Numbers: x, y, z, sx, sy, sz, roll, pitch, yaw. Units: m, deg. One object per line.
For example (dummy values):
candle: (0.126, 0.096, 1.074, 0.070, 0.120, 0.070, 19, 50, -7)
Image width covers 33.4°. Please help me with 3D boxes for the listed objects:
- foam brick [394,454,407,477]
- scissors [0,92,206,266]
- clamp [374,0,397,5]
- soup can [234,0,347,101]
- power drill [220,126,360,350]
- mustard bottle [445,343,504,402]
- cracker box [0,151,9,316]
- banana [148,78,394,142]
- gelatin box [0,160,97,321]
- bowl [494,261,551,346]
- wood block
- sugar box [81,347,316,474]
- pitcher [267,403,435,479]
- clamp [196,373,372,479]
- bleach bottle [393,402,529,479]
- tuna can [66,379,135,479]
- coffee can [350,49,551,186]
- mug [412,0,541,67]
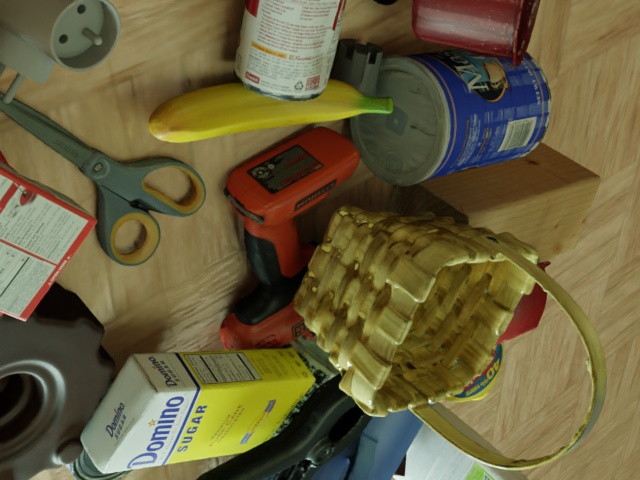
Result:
foam brick: (0.060, 0.205, 1.119, 0.053, 0.051, 0.078, 33, 58, -58)
scissors: (-0.156, -0.033, 0.720, 0.201, 0.016, 0.096, 14, 109, -53)
clamp: (0.070, -0.244, 0.740, 0.120, 0.039, 0.171, -71, -177, -74)
soup can: (-0.018, -0.154, 0.724, 0.068, 0.069, 0.102, -16, 132, -40)
power drill: (-0.006, 0.001, 0.885, 0.184, 0.057, 0.188, -32, 140, -27)
mustard bottle: (0.161, 0.130, 1.191, 0.096, 0.058, 0.191, -43, 145, -10)
cracker box: (-0.252, -0.016, 0.575, 0.164, 0.072, 0.213, -40, 143, -19)
banana: (-0.043, -0.095, 0.752, 0.197, 0.070, 0.037, -13, 99, -34)
gelatin box: (-0.177, -0.002, 0.585, 0.073, 0.030, 0.089, -55, 146, 0)
bowl: (0.157, 0.076, 1.030, 0.162, 0.055, 0.162, -22, 172, -3)
wood block: (0.166, -0.026, 1.030, 0.205, 0.091, 0.090, -16, 131, -40)
sugar box: (-0.093, 0.131, 0.839, 0.175, 0.048, 0.093, 1, 131, -51)
pitcher: (0.013, 0.215, 1.027, 0.243, 0.149, 0.144, -57, 145, 2)
clamp: (-0.015, 0.172, 0.902, 0.210, 0.036, 0.164, -46, 151, -6)
bleach bottle: (0.153, 0.258, 1.126, 0.067, 0.251, 0.103, 4, 117, -50)
tuna can: (-0.169, 0.153, 0.855, 0.086, 0.034, 0.086, -30, 140, -29)
coffee can: (0.108, -0.106, 0.881, 0.140, 0.103, 0.103, -15, 131, -42)
mug: (0.119, -0.177, 0.804, 0.117, 0.081, 0.093, 67, 40, -65)
